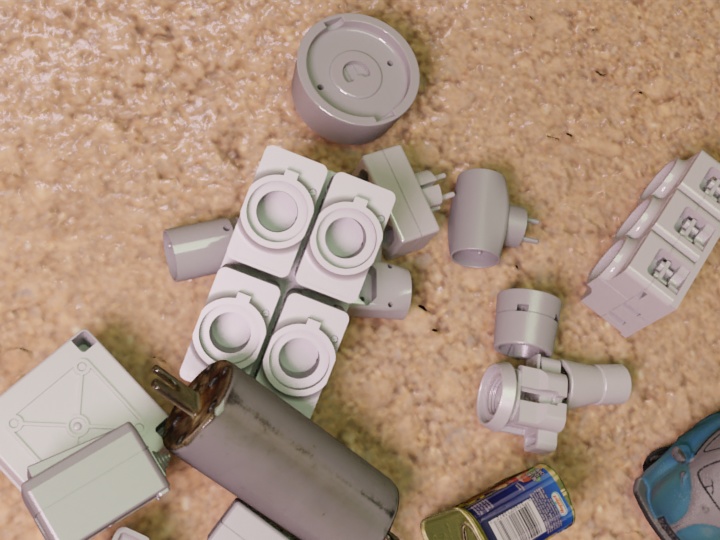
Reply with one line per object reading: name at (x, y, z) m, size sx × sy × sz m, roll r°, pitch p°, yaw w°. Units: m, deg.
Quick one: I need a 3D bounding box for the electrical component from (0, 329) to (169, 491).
electrical component at (-0.207, 0.119, 0.784) m, size 0.108 × 0.056 × 0.109 m, roll 46°, pitch 66°, yaw 4°

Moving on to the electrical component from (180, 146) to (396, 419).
electrical component at (-0.055, 0.010, 0.821) m, size 0.105 × 0.060 × 0.186 m, roll 21°, pitch 92°, yaw -5°

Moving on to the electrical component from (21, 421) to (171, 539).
electrical component at (-0.174, 0.141, 0.719) m, size 0.096 × 0.061 × 0.061 m, roll -30°, pitch 83°, yaw -23°

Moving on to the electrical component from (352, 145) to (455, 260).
electrical component at (0.045, -0.063, 0.925) m, size 0.076 × 0.047 × 0.083 m, roll -19°, pitch 77°, yaw -21°

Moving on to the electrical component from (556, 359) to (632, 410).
electrical component at (0.197, 0.097, 0.915) m, size 0.065 × 0.044 × 0.044 m, roll 1°, pitch 70°, yaw -20°

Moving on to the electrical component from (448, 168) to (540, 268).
electrical component at (0.120, -0.041, 0.941) m, size 0.079 × 0.043 × 0.077 m, roll 12°, pitch 68°, yaw -12°

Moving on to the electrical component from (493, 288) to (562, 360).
electrical component at (0.141, 0.047, 0.910) m, size 0.055 × 0.055 × 0.047 m, roll 14°, pitch 71°, yaw -10°

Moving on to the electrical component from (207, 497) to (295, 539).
electrical component at (-0.080, 0.223, 0.789) m, size 0.083 × 0.047 × 0.075 m, roll 37°, pitch 79°, yaw 0°

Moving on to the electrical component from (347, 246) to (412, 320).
electrical component at (0.000, 0.000, 0.892) m, size 0.077 × 0.043 × 0.079 m, roll 5°, pitch 71°, yaw -14°

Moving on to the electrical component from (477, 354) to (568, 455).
electrical component at (0.132, 0.107, 0.884) m, size 0.057 × 0.058 × 0.078 m, roll 13°, pitch 68°, yaw -14°

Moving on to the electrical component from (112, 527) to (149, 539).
electrical component at (-0.177, 0.223, 0.755) m, size 0.058 × 0.057 × 0.078 m, roll 26°, pitch 66°, yaw -5°

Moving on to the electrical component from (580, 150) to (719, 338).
electrical component at (0.265, -0.026, 0.950) m, size 0.062 × 0.089 × 0.150 m, roll 38°, pitch 66°, yaw 0°

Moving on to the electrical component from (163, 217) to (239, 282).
electrical component at (-0.114, -0.020, 0.867) m, size 0.081 × 0.043 × 0.043 m, roll -13°, pitch 75°, yaw -19°

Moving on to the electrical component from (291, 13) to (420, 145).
electrical component at (-0.008, -0.161, 0.938) m, size 0.108 × 0.060 × 0.108 m, roll 5°, pitch 70°, yaw -14°
